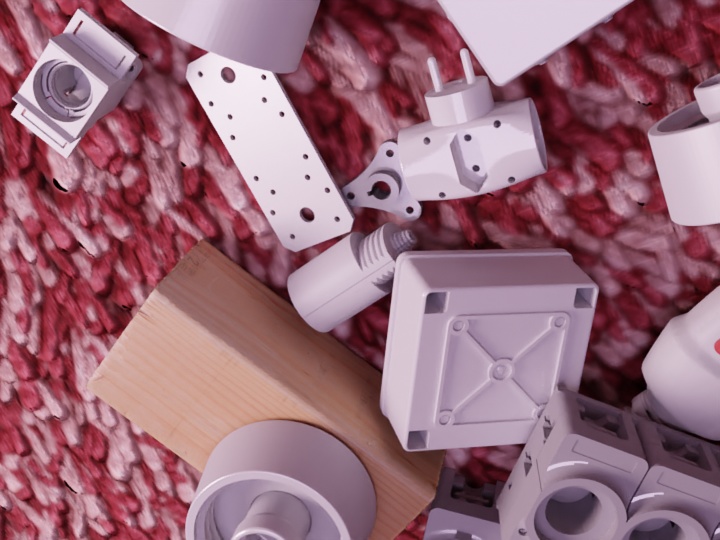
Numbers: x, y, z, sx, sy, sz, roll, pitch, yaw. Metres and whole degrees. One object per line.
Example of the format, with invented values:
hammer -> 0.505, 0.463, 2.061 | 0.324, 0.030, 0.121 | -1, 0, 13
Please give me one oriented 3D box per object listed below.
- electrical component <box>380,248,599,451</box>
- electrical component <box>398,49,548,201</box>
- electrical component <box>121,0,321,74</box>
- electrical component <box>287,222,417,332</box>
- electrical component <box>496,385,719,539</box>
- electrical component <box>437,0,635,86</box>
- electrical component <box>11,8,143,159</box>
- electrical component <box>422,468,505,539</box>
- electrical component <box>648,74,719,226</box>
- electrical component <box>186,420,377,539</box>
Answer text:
electrical component -> 0.074, 0.046, 0.633 | 0.109, 0.056, 0.108 | -1, 115, -15
electrical component -> 0.059, -0.085, 0.609 | 0.077, 0.043, 0.079 | -12, 110, 17
electrical component -> -0.070, -0.157, 0.574 | 0.108, 0.108, 0.060 | 28, 110, 0
electrical component -> 0.000, 0.000, 0.658 | 0.081, 0.043, 0.043 | -33, 102, 23
electrical component -> 0.165, 0.141, 0.612 | 0.150, 0.061, 0.089 | 21, 112, -5
electrical component -> 0.087, -0.160, 0.567 | 0.100, 0.048, 0.099 | -32, 103, 22
electrical component -> -0.164, -0.112, 0.636 | 0.042, 0.063, 0.081 | 39, 115, -7
electrical component -> 0.066, 0.189, 0.718 | 0.050, 0.055, 0.089 | 13, 115, 7
electrical component -> 0.201, -0.073, 0.550 | 0.108, 0.108, 0.060 | -21, 100, 20
electrical component -> -0.049, 0.149, 0.623 | 0.108, 0.060, 0.108 | 4, 113, 10
